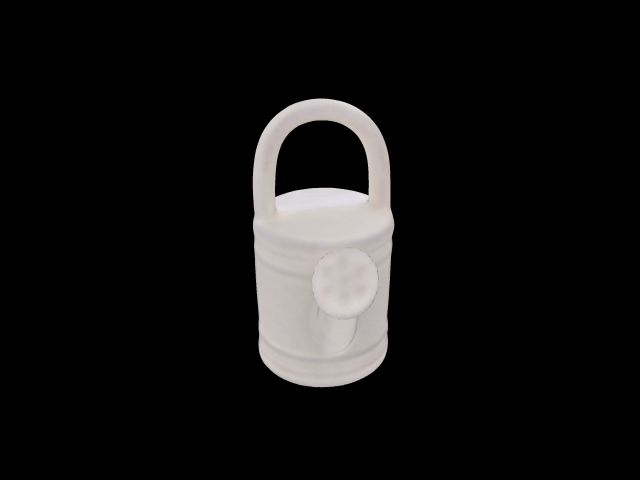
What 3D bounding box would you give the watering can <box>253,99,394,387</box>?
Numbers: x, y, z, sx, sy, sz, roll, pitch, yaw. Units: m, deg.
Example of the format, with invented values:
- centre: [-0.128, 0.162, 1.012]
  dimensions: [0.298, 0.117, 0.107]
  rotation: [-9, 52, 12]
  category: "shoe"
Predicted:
- centre: [0.006, 0.001, 0.400]
  dimensions: [0.101, 0.194, 0.172]
  rotation: [-15, 30, -26]
  category: "watering can"
